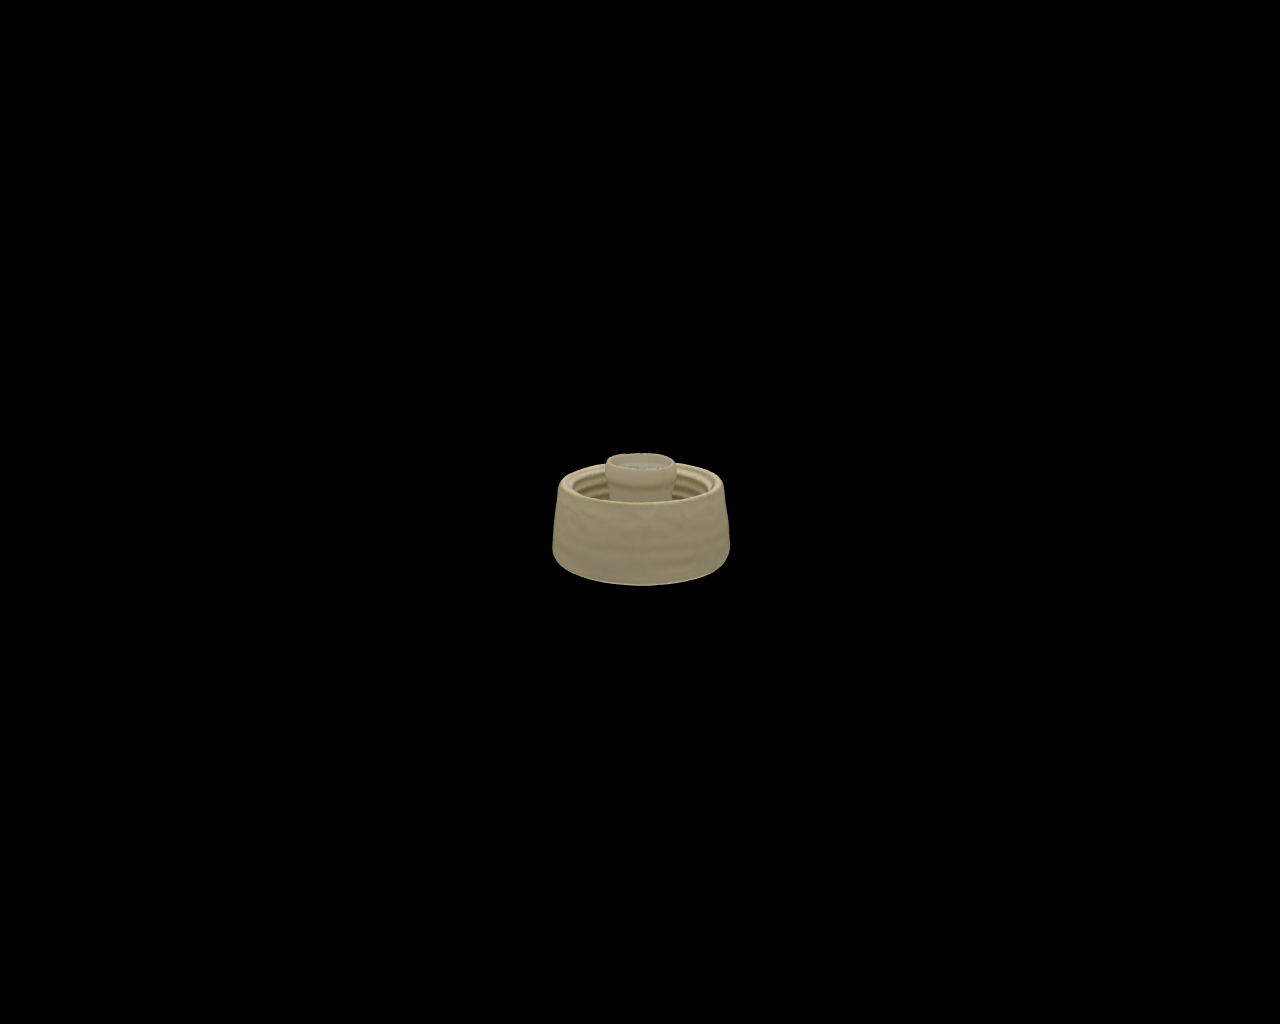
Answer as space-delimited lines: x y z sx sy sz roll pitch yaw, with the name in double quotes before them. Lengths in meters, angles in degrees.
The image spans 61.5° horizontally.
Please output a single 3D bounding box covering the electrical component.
"electrical component" 0.001 -0.003 0.650 0.108 0.060 0.108 0 18 0
